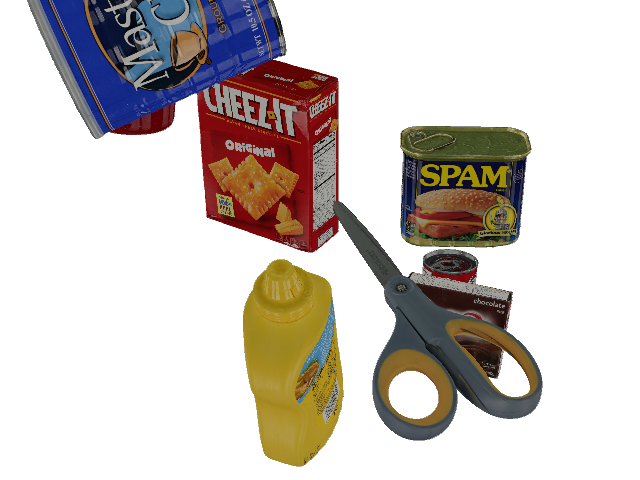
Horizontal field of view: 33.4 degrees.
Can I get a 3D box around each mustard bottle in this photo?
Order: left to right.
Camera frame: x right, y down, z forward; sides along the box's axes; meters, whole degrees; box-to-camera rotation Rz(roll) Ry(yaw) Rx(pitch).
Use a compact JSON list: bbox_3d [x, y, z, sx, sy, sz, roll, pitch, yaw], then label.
[{"bbox_3d":[-0.019,0.078,0.763,0.058,0.096,0.191,15,-35,15],"label":"mustard bottle"}]

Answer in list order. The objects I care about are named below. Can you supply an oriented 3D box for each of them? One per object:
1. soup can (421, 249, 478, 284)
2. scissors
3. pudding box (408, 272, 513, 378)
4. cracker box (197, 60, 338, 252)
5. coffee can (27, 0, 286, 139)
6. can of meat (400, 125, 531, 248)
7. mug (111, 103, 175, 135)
[{"bbox_3d":[0.158,0.071,1.331,0.068,0.102,0.068,1,24,-1],"label":"soup can"},{"bbox_3d":[0.036,0.044,0.604,0.096,0.016,0.202,-30,46,-25],"label":"scissors"},{"bbox_3d":[0.140,0.089,1.127,0.113,0.090,0.039,10,21,11],"label":"pudding box"},{"bbox_3d":[-0.063,-0.106,1.280,0.164,0.214,0.072,20,40,27],"label":"cracker box"},{"bbox_3d":[-0.107,-0.142,0.706,0.140,0.103,0.103,-25,3,-6],"label":"coffee can"},{"bbox_3d":[0.114,-0.043,0.859,0.102,0.084,0.057,1,29,3],"label":"can of meat"},{"bbox_3d":[-0.165,-0.137,0.921,0.093,0.081,0.117,5,25,-6],"label":"mug"}]
